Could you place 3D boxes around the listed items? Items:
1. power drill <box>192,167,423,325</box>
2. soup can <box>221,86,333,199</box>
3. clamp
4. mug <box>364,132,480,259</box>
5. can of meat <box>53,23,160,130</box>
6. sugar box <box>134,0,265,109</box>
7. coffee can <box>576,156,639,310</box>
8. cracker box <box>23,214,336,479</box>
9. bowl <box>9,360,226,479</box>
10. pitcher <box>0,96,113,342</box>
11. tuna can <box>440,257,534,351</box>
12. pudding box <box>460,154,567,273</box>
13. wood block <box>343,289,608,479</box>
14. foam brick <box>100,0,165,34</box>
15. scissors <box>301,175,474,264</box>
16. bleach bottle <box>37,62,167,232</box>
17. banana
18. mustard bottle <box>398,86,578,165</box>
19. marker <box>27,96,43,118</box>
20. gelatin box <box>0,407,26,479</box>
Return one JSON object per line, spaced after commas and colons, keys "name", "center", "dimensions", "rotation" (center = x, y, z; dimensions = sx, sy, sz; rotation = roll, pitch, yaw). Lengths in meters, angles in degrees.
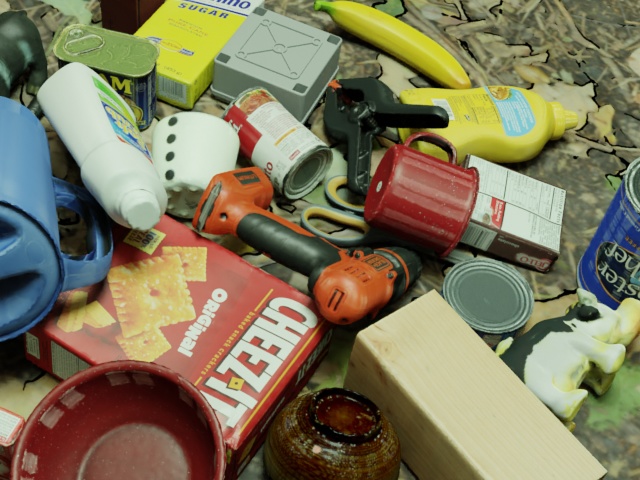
{"name": "power drill", "center": [-0.006, 0.001, 0.960], "dimensions": [0.188, 0.057, 0.184], "rotation": [30, 17, 16]}
{"name": "soup can", "center": [-0.044, -0.097, 1.069], "dimensions": [0.068, 0.068, 0.102], "rotation": [-32, 63, -29]}
{"name": "clamp", "center": [0.059, -0.126, 1.091], "dimensions": [0.120, 0.039, 0.171], "rotation": [-30, 43, 6]}
{"name": "mug", "center": [0.095, -0.050, 1.000], "dimensions": [0.081, 0.093, 0.117], "rotation": [20, 68, -10]}
{"name": "can of meat", "center": [-0.215, -0.163, 1.085], "dimensions": [0.102, 0.084, 0.057], "rotation": [13, 50, 2]}
{"name": "sugar box", "center": [-0.140, -0.223, 1.170], "dimensions": [0.093, 0.048, 0.176], "rotation": [23, 53, 10]}
{"name": "coffee can", "center": [0.310, 0.002, 0.996], "dimensions": [0.102, 0.140, 0.103], "rotation": [4, 51, -6]}
{"name": "cracker box", "center": [-0.118, 0.080, 0.911], "dimensions": [0.214, 0.072, 0.164], "rotation": [29, 53, 14]}
{"name": "bowl", "center": [-0.145, 0.174, 0.799], "dimensions": [0.162, 0.055, 0.162], "rotation": [-2, 66, 5]}
{"name": "pitcher", "center": [-0.275, -0.029, 0.906], "dimensions": [0.145, 0.149, 0.243], "rotation": [-35, 31, 8]}
{"name": "tuna can", "center": [0.153, 0.060, 0.994], "dimensions": [0.086, 0.034, 0.086], "rotation": [4, 51, -6]}
{"name": "pudding box", "center": [0.185, -0.028, 1.061], "dimensions": [0.113, 0.039, 0.090], "rotation": [21, 49, -4]}
{"name": "wood block", "center": [0.120, 0.154, 0.876], "dimensions": [0.090, 0.090, 0.206], "rotation": [-27, 60, -27]}
{"name": "foam brick", "center": [-0.206, -0.263, 1.172], "dimensions": [0.053, 0.078, 0.051], "rotation": [27, 54, 13]}
{"name": "scissors", "center": [0.082, -0.017, 1.057], "dimensions": [0.201, 0.016, 0.096], "rotation": [9, 51, -2]}
{"name": "bleach bottle", "center": [-0.184, -0.073, 0.951], "dimensions": [0.068, 0.102, 0.251], "rotation": [-41, 38, 1]}
{"name": "banana", "center": [0.086, -0.221, 1.203], "dimensions": [0.198, 0.037, 0.069], "rotation": [28, 37, 7]}
{"name": "mustard bottle", "center": [0.182, -0.123, 1.130], "dimensions": [0.191, 0.058, 0.096], "rotation": [-5, 47, -12]}
{"name": "marker", "center": [-0.306, -0.103, 1.065], "dimensions": [0.020, 0.020, 0.121], "rotation": [21, 51, 8]}
{"name": "gelatin box", "center": [-0.270, 0.151, 0.830], "dimensions": [0.089, 0.073, 0.030], "rotation": [22, 52, 8]}
